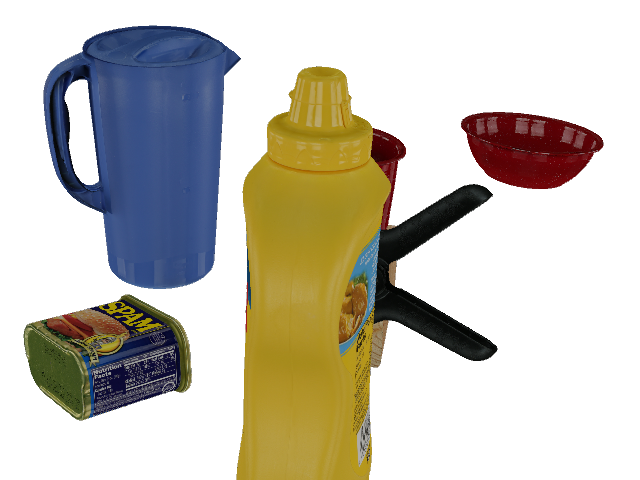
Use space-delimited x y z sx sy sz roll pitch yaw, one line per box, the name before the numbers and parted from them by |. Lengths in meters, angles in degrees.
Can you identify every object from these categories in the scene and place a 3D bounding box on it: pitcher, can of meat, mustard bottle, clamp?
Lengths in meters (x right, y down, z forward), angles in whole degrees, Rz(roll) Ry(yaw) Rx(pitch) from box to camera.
pitcher | -0.167 -0.078 1.036 0.149 0.243 0.144 10 27 15
can of meat | -0.156 0.084 0.774 0.083 0.057 0.102 -14 22 -36
mustard bottle | -0.003 0.024 0.441 0.058 0.192 0.096 8 25 10
clamp | 0.044 0.034 0.741 0.171 0.120 0.039 -10 -1 14

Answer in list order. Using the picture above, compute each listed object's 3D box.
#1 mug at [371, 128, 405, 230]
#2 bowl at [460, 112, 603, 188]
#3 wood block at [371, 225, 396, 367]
mug | 0.013 -0.052 0.952 0.117 0.081 0.093 13 27 12
bowl | 0.237 -0.100 1.220 0.162 0.055 0.162 5 22 -2
wood block | 0.037 0.058 1.244 0.091 0.090 0.206 4 23 7
